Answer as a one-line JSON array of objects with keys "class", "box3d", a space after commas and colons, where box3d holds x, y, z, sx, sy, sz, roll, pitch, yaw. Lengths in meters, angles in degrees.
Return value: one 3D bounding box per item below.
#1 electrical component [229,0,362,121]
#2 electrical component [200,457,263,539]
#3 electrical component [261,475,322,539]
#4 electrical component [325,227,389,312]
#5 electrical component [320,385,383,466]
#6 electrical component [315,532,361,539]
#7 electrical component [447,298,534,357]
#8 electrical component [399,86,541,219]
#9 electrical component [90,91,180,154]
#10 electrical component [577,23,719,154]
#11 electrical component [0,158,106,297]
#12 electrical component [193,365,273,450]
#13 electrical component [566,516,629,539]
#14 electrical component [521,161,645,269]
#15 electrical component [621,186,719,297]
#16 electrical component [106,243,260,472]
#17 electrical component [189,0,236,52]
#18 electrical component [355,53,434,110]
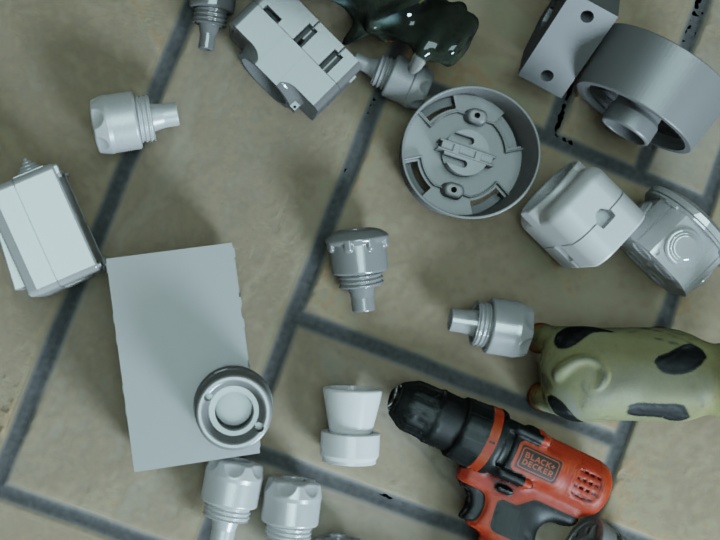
[{"class": "electrical component", "box3d": [-0.052, -0.159, 0.798, 0.089, 0.050, 0.055, 45, 84, -4]}, {"class": "electrical component", "box3d": [-0.096, 0.169, 0.789, 0.043, 0.043, 0.062, 11, 88, -7]}, {"class": "electrical component", "box3d": [-0.052, 0.185, 0.794, 0.043, 0.043, 0.062, 7, 89, -7]}, {"class": "electrical component", "box3d": [0.000, 0.000, 0.805, 0.048, 0.048, 0.062, -6, 96, -7]}, {"class": "electrical component", "box3d": [-0.007, 0.115, 0.801, 0.045, 0.045, 0.055, 3, 89, -7]}, {"class": "electrical component", "box3d": [-0.017, 0.229, 0.799, 0.044, 0.044, 0.065, 2, 84, -7]}, {"class": "electrical component", "box3d": [0.098, 0.042, 0.816, 0.062, 0.043, 0.043, 9, 88, -6]}, {"class": "electrical component", "box3d": [0.079, -0.086, 0.806, 0.099, 0.064, 0.099, 0, 89, -7]}, {"class": "electrical component", "box3d": [-0.164, -0.109, 0.787, 0.062, 0.043, 0.043, -11, 90, -9]}, {"class": "electrical component", "box3d": [0.214, -0.128, 0.805, 0.108, 0.108, 0.060, 33, 91, -5]}, {"class": "electrical component", "box3d": [-0.228, -0.031, 0.767, 0.061, 0.062, 0.096, -24, 92, -7]}, {"class": "electrical component", "box3d": [-0.085, 0.094, 0.726, 0.055, 0.047, 0.055, 0, 89, -7]}, {"class": "electrical component", "box3d": [0.186, 0.224, 0.818, 0.047, 0.055, 0.055, 33, 85, -9]}, {"class": "electrical component", "box3d": [0.160, -0.041, 0.799, 0.059, 0.095, 0.053, 44, 84, -4]}, {"class": "electrical component", "box3d": [0.237, -0.021, 0.817, 0.051, 0.080, 0.080, -45, 94, -1]}, {"class": "electrical component", "box3d": [-0.127, 0.061, 0.778, 0.089, 0.062, 0.150, -8, 90, -7]}, {"class": "electrical component", "box3d": [-0.110, -0.194, 0.799, 0.035, 0.035, 0.061, 8, 90, -7]}, {"class": "electrical component", "box3d": [0.023, -0.147, 0.815, 0.061, 0.035, 0.035, 23, 86, -4]}]
